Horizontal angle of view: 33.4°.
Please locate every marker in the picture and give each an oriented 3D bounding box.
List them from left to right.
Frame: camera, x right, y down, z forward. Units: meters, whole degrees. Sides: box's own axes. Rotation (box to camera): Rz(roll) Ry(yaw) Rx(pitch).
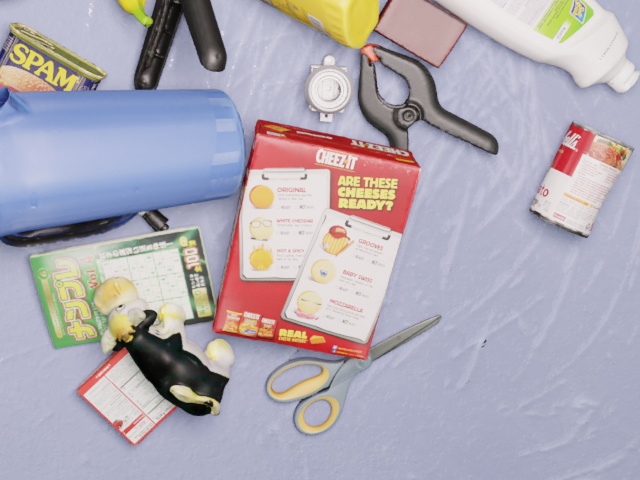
[{"bbox_3d":[-0.201,-0.052,1.096,0.020,0.020,0.121,-44,99,7],"label":"marker"}]

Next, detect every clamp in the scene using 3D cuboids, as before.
[{"bbox_3d":[-0.126,-0.244,1.008,0.036,0.165,0.210,4,94,-35],"label":"clamp"},{"bbox_3d":[0.102,-0.128,1.080,0.120,0.039,0.171,-24,105,4],"label":"clamp"}]

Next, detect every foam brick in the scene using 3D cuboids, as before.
[{"bbox_3d":[0.097,-0.211,1.057,0.078,0.053,0.051,30,99,-7],"label":"foam brick"}]

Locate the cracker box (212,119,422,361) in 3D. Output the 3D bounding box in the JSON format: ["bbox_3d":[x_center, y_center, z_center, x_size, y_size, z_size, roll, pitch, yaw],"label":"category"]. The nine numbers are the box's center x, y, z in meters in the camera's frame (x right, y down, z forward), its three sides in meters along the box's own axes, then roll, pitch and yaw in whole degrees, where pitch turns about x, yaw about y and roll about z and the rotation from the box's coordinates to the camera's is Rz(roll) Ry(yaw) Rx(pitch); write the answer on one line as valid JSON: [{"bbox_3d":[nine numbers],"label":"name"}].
[{"bbox_3d":[-0.007,0.001,1.069,0.164,0.072,0.214,11,110,-8],"label":"cracker box"}]

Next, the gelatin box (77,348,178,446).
[{"bbox_3d":[-0.200,0.163,1.135,0.073,0.030,0.089,-43,100,5],"label":"gelatin box"}]

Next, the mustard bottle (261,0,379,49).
[{"bbox_3d":[-0.038,-0.251,1.015,0.192,0.096,0.058,29,87,18],"label":"mustard bottle"}]

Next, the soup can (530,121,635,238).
[{"bbox_3d":[0.265,-0.061,1.084,0.068,0.068,0.102,23,100,-6],"label":"soup can"}]

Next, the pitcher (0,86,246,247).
[{"bbox_3d":[-0.201,-0.074,1.013,0.242,0.149,0.145,-7,92,-24],"label":"pitcher"}]

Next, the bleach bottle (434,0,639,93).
[{"bbox_3d":[0.206,-0.223,1.050,0.250,0.068,0.102,35,87,-10],"label":"bleach bottle"}]

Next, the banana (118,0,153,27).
[{"bbox_3d":[-0.173,-0.304,1.027,0.070,0.037,0.198,9,96,32],"label":"banana"}]

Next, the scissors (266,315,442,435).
[{"bbox_3d":[0.043,0.149,1.147,0.202,0.016,0.096,-14,103,1],"label":"scissors"}]

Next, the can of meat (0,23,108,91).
[{"bbox_3d":[-0.276,-0.153,1.056,0.102,0.057,0.084,30,102,-7],"label":"can of meat"}]
